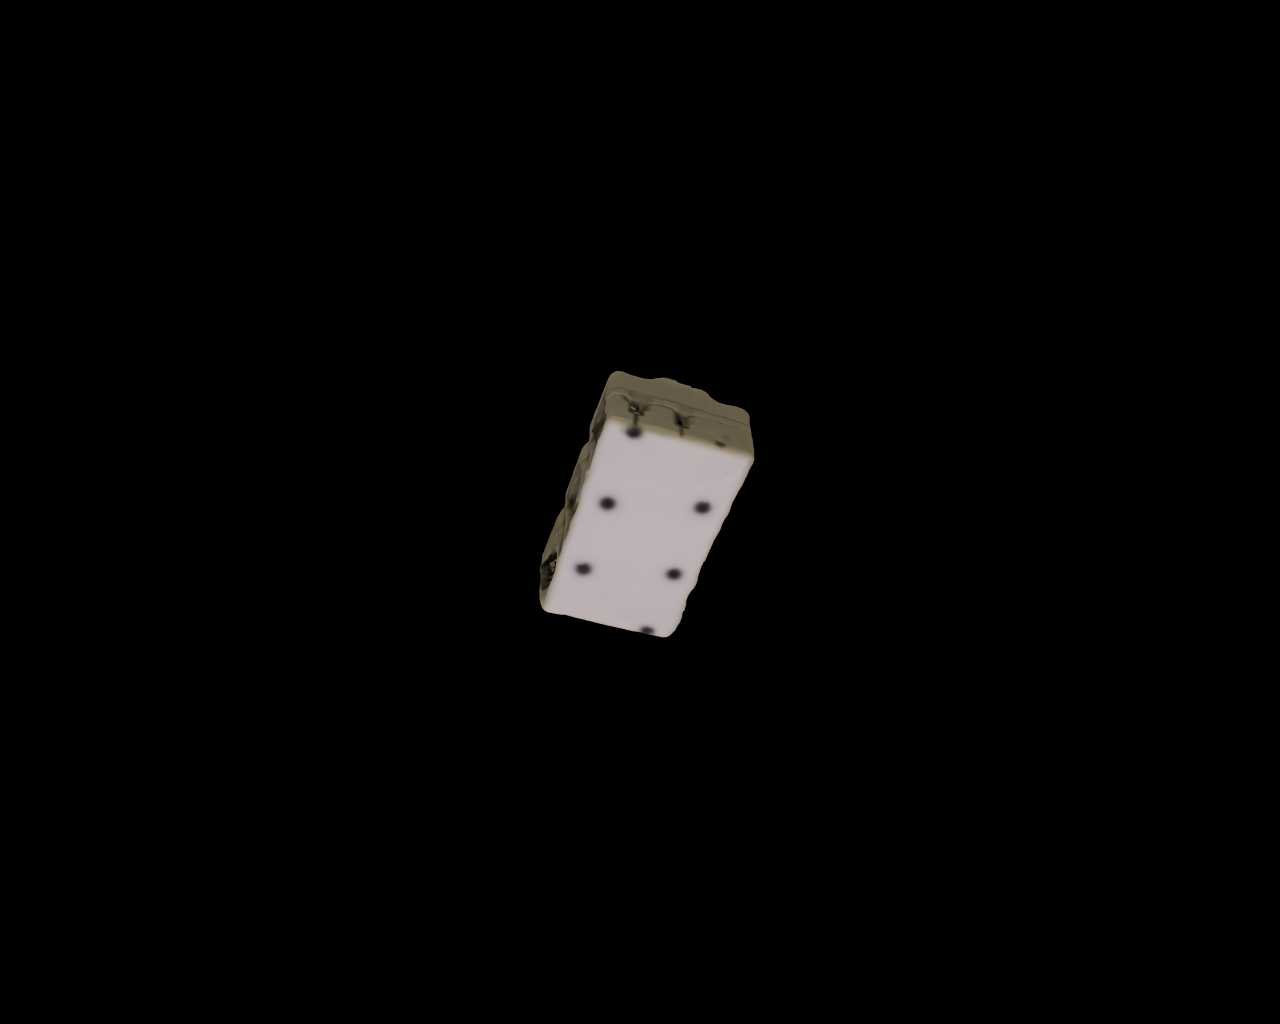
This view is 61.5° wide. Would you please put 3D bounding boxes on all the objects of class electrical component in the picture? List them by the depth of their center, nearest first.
[{"bbox_3d":[0.001,-0.003,0.650,0.089,0.150,0.062,15,36,-11],"label":"electrical component"}]
